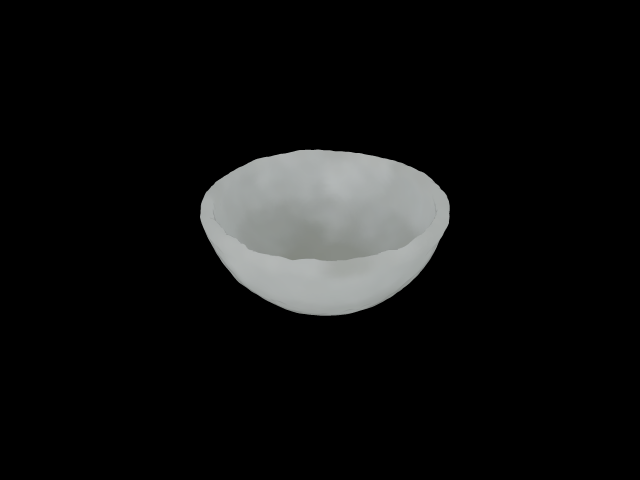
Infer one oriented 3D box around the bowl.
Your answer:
[{"bbox_3d":[0.004,0.001,0.400,0.167,0.075,0.167,0,32,0],"label":"bowl"}]
